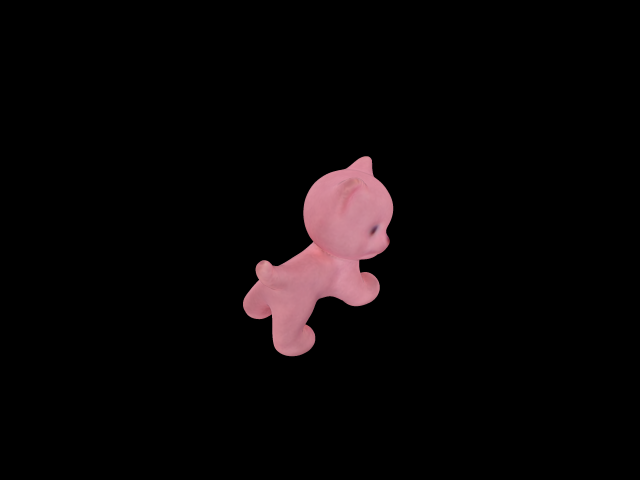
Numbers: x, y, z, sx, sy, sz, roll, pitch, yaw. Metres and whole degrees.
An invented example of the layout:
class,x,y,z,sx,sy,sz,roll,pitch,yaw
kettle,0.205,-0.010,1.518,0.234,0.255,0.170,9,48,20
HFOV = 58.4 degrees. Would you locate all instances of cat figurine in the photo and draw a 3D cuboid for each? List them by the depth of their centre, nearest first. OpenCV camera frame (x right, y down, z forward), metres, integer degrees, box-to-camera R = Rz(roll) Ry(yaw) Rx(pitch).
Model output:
class,x,y,z,sx,sy,sz,roll,pitch,yaw
cat figurine,0.004,0.001,0.400,0.128,0.118,0.067,-36,58,-27
